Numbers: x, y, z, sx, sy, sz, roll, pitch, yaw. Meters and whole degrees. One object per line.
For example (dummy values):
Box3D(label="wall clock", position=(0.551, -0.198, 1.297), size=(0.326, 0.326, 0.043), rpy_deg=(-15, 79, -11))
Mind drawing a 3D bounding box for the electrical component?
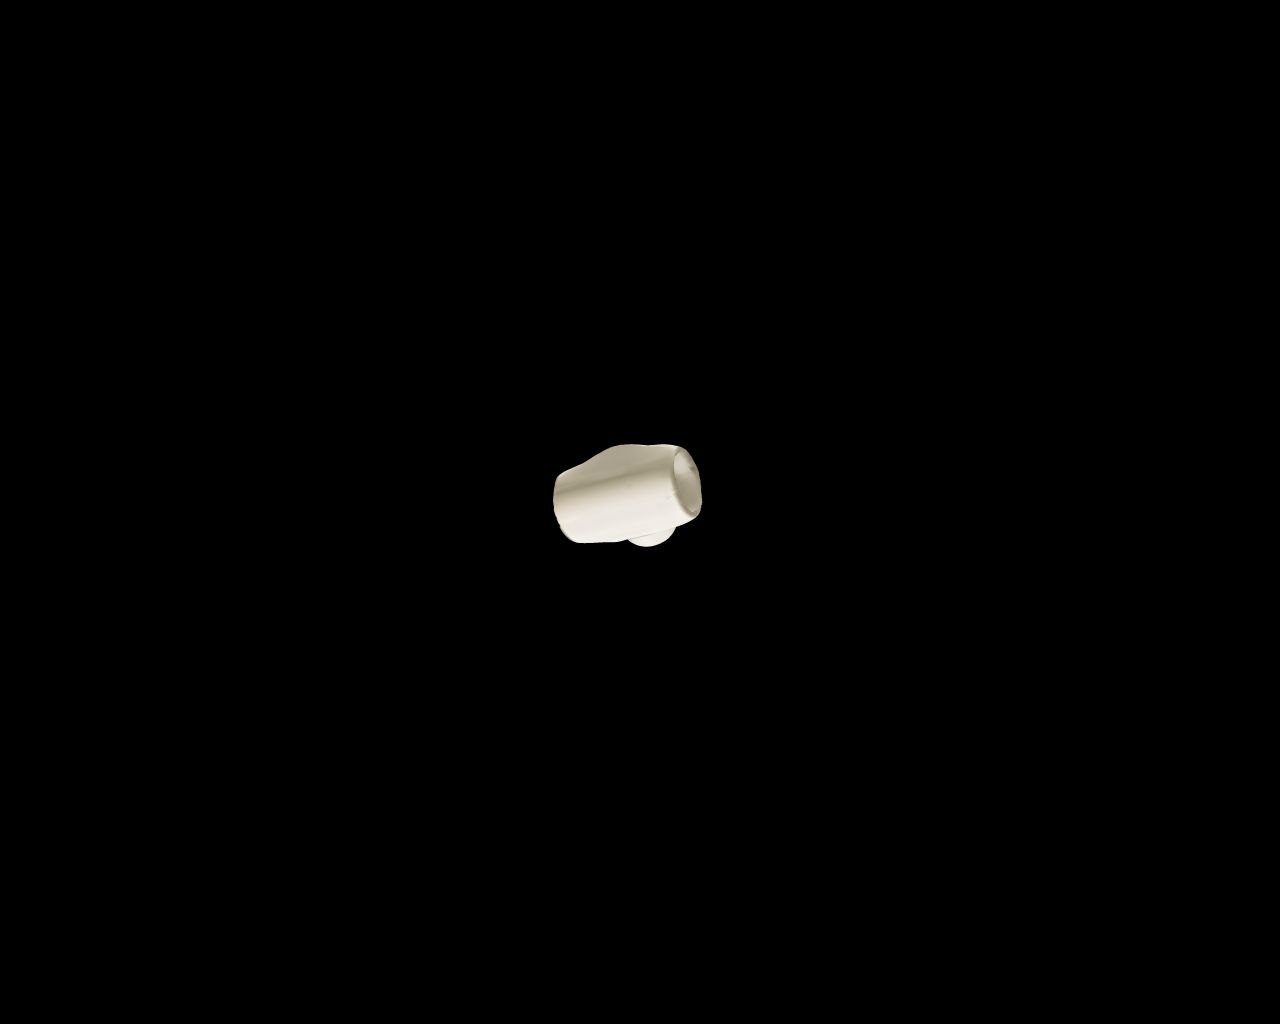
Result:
Box3D(label="electrical component", position=(0.001, -0.003, 0.650), size=(0.077, 0.043, 0.079), rpy_deg=(-13, -32, 22))
